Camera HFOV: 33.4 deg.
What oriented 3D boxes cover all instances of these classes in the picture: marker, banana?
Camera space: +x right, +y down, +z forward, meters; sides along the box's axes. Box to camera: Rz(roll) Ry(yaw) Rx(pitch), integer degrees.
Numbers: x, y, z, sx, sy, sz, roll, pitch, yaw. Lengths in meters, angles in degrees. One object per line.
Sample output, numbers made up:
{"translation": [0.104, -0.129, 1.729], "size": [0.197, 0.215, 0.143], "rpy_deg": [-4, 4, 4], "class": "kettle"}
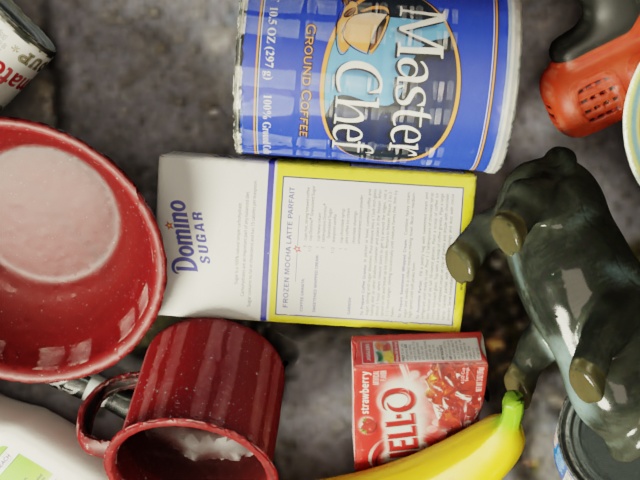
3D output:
{"translation": [-0.154, 0.079, 0.631], "size": [0.121, 0.020, 0.020], "rpy_deg": [25, 96, -2], "class": "marker"}
{"translation": [0.035, 0.134, 0.593], "size": [0.198, 0.037, 0.069], "rpy_deg": [-27, 120, 20], "class": "banana"}

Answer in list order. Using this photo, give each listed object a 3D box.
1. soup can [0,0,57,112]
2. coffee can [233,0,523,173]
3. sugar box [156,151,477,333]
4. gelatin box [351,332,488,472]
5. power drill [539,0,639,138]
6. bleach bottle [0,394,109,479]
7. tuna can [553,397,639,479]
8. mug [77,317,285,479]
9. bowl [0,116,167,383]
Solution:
{"translation": [-0.205, -0.092, 0.590], "size": [0.102, 0.068, 0.068], "rpy_deg": [-44, 94, 4], "class": "soup can"}
{"translation": [0.029, -0.091, 0.568], "size": [0.140, 0.103, 0.103], "rpy_deg": [4, 96, 0], "class": "coffee can"}
{"translation": [-0.004, 0.001, 0.608], "size": [0.176, 0.048, 0.093], "rpy_deg": [5, 98, 3], "class": "sugar box"}
{"translation": [0.054, 0.094, 0.604], "size": [0.073, 0.030, 0.089], "rpy_deg": [-1, 127, 0], "class": "gelatin box"}
{"translation": [0.179, -0.167, 0.561], "size": [0.184, 0.057, 0.187], "rpy_deg": [-27, 109, 5], "class": "power drill"}
{"translation": [-0.154, 0.146, 0.617], "size": [0.251, 0.068, 0.102], "rpy_deg": [41, 95, -1], "class": "bleach bottle"}
{"translation": [0.176, 0.116, 0.602], "size": [0.086, 0.034, 0.086], "rpy_deg": [-3, 62, 5], "class": "tuna can"}
{"translation": [-0.075, 0.097, 0.588], "size": [0.117, 0.081, 0.093], "rpy_deg": [-1, 131, 9], "class": "mug"}
{"translation": [-0.160, -0.002, 0.590], "size": [0.162, 0.055, 0.162], "rpy_deg": [2, 118, 3], "class": "bowl"}
